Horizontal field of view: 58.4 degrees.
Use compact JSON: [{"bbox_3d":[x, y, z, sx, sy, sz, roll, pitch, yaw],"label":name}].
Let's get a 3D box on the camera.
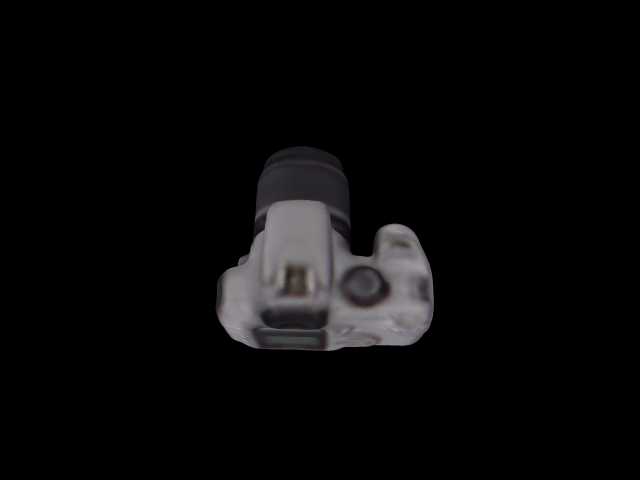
[{"bbox_3d":[0.004,0.001,0.400,0.143,0.101,0.137,0,66,0],"label":"camera"}]
